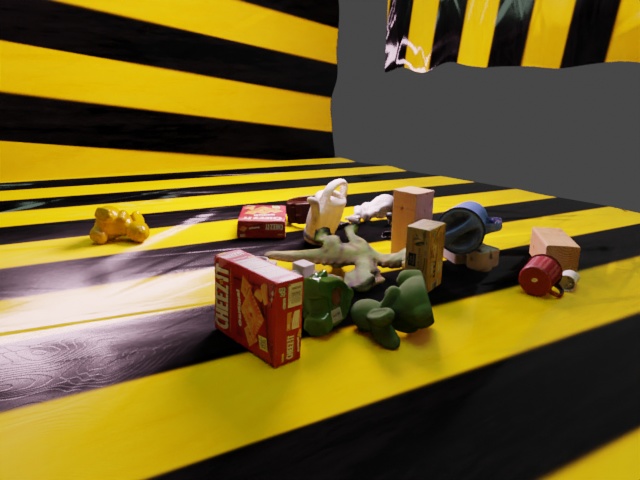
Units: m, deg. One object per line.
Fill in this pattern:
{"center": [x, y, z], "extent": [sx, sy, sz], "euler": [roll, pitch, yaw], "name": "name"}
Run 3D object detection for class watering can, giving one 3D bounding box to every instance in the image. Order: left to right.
{"center": [0.005, -0.083, 1.644], "extent": [0.104, 0.221, 0.351], "euler": [25, 22, 15], "name": "watering can"}

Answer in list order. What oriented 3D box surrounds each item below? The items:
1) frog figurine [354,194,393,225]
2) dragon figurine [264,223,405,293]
{"center": [0.215, -0.124, 1.982], "extent": [0.160, 0.120, 0.140], "euler": [16, 37, 11], "name": "frog figurine"}
{"center": [0.065, 0.062, 1.377], "extent": [0.411, 0.120, 0.247], "euler": [-11, 26, -9], "name": "dragon figurine"}
